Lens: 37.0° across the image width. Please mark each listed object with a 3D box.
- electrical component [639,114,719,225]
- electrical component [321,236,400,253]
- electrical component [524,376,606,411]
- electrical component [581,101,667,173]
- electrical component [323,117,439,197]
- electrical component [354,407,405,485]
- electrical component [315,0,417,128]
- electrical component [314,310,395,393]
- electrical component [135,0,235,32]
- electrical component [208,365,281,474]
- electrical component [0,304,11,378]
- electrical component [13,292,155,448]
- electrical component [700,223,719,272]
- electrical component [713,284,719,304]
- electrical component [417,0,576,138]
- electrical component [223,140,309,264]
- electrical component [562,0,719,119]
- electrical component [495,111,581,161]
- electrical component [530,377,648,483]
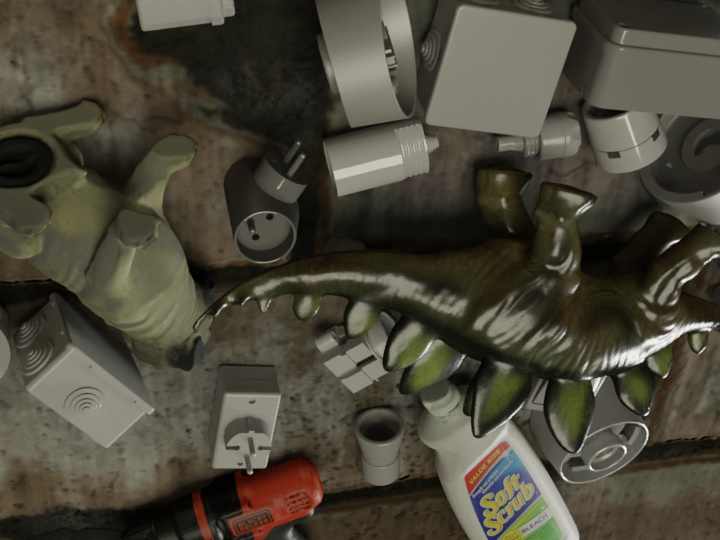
[{"bbox_3d":[0.273,-0.086,0.811,0.060,0.108,0.108,30,113,-36],"label":"electrical component"},{"bbox_3d":[0.000,0.000,0.836,0.055,0.045,0.045,13,120,-22],"label":"electrical component"},{"bbox_3d":[0.173,0.084,0.928,0.062,0.061,0.096,11,120,-20],"label":"electrical component"},{"bbox_3d":[0.197,-0.108,0.806,0.055,0.055,0.047,-26,122,5],"label":"electrical component"},{"bbox_3d":[0.017,-0.084,0.783,0.081,0.043,0.043,-15,126,-4],"label":"electrical component"},{"bbox_3d":[0.018,0.159,0.954,0.044,0.044,0.065,-9,131,-8],"label":"electrical component"},{"bbox_3d":[0.007,-0.144,0.708,0.064,0.099,0.099,-15,126,4],"label":"electrical component"},{"bbox_3d":[0.004,0.064,0.882,0.055,0.048,0.066,-30,126,16],"label":"electrical component"},{"bbox_3d":[-0.110,-0.209,0.624,0.056,0.108,0.108,-9,126,-5],"label":"electrical component"},{"bbox_3d":[-0.094,0.134,0.886,0.047,0.075,0.083,3,123,-16],"label":"electrical component"},{"bbox_3d":[-0.298,0.049,0.790,0.080,0.051,0.080,-7,125,-10],"label":"electrical component"},{"bbox_3d":[-0.209,0.076,0.803,0.048,0.099,0.099,-43,124,0],"label":"electrical component"},{"bbox_3d":[0.320,-0.049,0.877,0.059,0.053,0.095,-8,125,-9],"label":"electrical component"},{"bbox_3d":[0.371,0.003,0.928,0.138,0.052,0.073,-26,126,4],"label":"electrical component"},{"bbox_3d":[0.091,-0.147,0.755,0.100,0.048,0.099,5,123,-17],"label":"electrical component"},{"bbox_3d":[-0.062,-0.056,0.761,0.043,0.077,0.079,25,115,-27],"label":"electrical component"},{"bbox_3d":[0.208,-0.153,0.762,0.113,0.078,0.057,3,124,-16],"label":"electrical component"},{"bbox_3d":[0.133,-0.099,0.808,0.061,0.035,0.035,-9,126,-5],"label":"electrical component"},{"bbox_3d":[0.213,0.149,0.996,0.099,0.064,0.099,-15,138,-13],"label":"electrical component"}]
